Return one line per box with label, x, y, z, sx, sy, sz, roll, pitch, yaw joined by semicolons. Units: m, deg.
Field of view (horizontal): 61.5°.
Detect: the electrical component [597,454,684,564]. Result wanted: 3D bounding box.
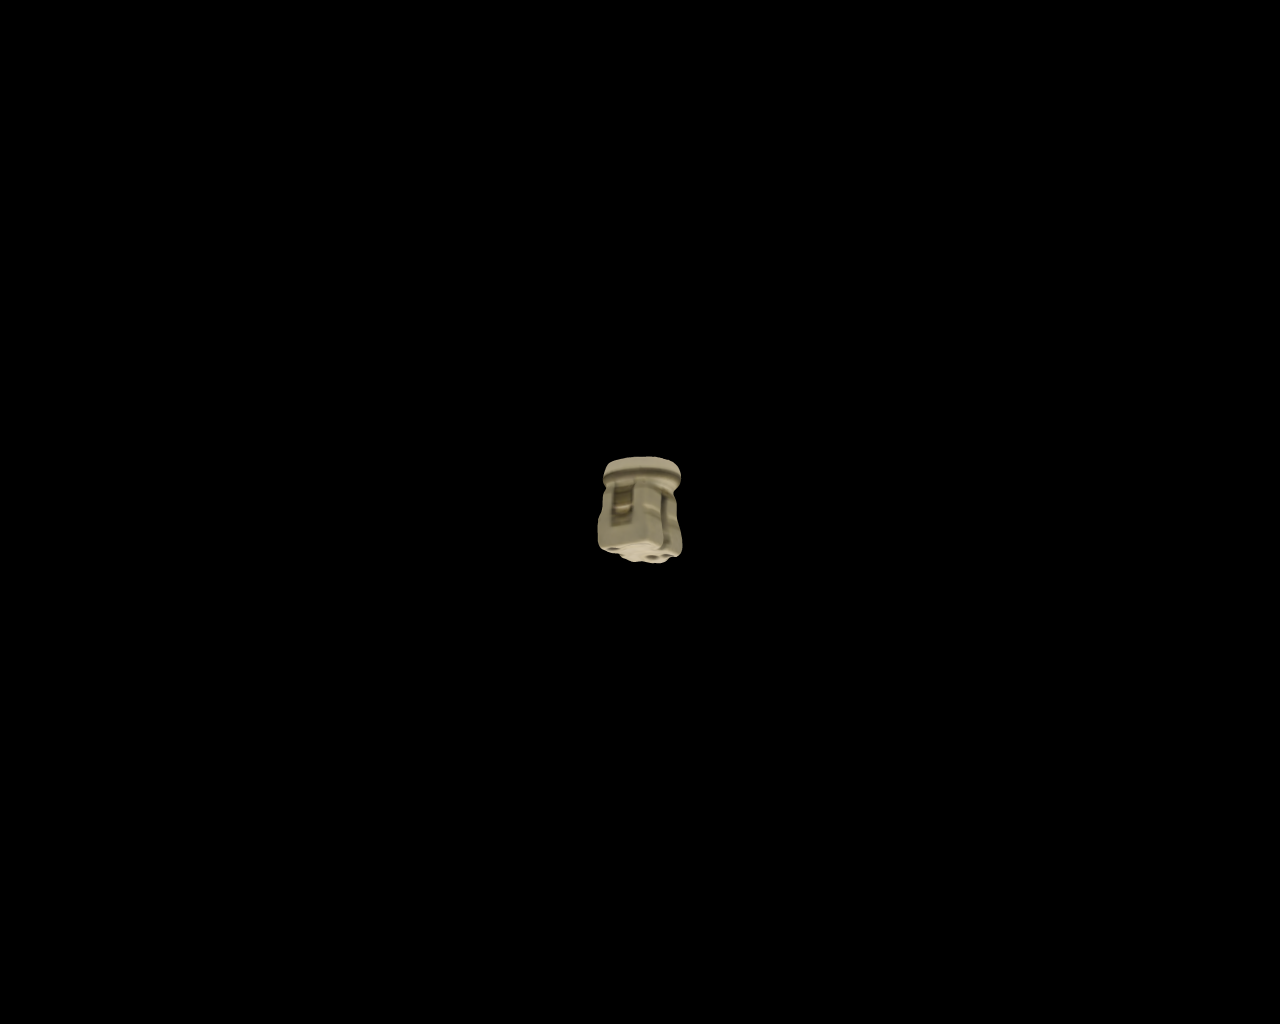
electrical component;0.001;-0.003;0.650;0.048;0.055;0.066;-8;-18;27
